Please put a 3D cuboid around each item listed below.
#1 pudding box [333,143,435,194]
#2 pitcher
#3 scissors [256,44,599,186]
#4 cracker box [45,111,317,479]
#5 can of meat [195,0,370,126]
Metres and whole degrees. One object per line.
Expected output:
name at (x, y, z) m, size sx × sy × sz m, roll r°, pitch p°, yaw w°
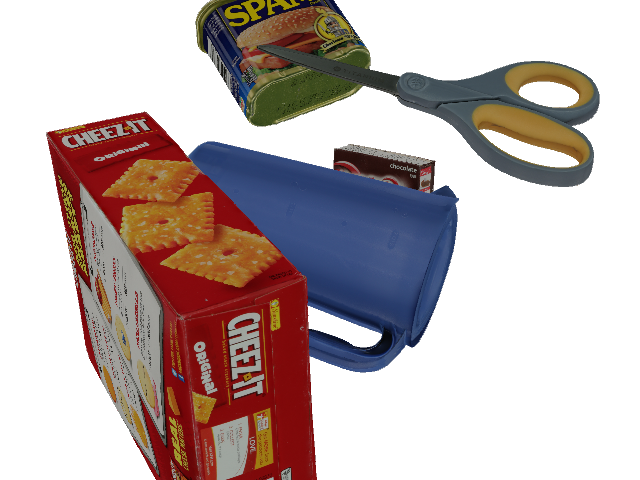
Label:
pudding box at (0.067, -0.051, 1.157) m, size 0.114 × 0.090 × 0.039 m, roll 13°, pitch 23°, yaw 31°
pitcher at (-0.011, 0.004, 0.927) m, size 0.243 × 0.145 × 0.149 m, roll 17°, pitch 20°, yaw 14°
scissors at (0.071, -0.093, 0.610) m, size 0.202 × 0.016 × 0.096 m, roll 31°, pitch 56°, yaw 21°
cracker box at (-0.078, 0.044, 0.588) m, size 0.072 × 0.164 × 0.214 m, roll -16°, pitch 34°, yaw -22°
can of meat at (-0.026, -0.137, 0.762) m, size 0.102 × 0.084 × 0.057 m, roll -23°, pitch -26°, yaw -16°
